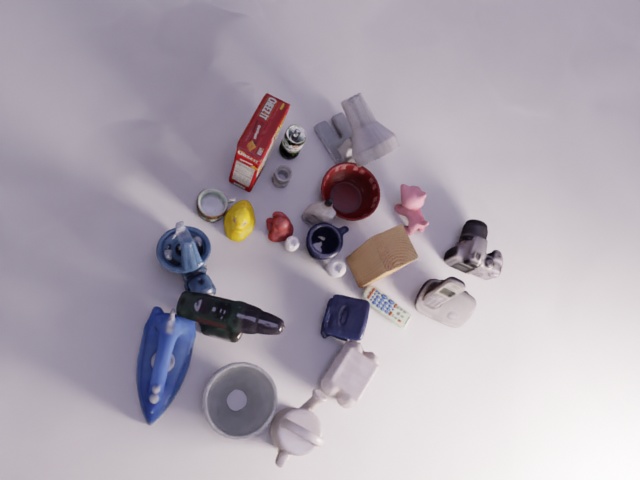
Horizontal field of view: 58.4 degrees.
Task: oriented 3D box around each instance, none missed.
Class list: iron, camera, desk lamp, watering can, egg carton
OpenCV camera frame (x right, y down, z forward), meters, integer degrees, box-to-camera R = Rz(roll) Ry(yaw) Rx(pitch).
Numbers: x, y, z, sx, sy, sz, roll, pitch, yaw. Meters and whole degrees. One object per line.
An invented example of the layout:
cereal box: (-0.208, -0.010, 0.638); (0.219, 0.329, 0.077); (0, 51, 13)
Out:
iron: (-0.341, 0.271, 1.241); (0.119, 0.141, 0.258); (11, 72, -11)
camera: (0.424, 0.020, 1.532); (0.143, 0.100, 0.137); (22, 70, -8)
desk lamp: (0.093, -0.269, 1.467); (0.118, 0.213, 0.203); (-31, 84, -20)
watering can: (-0.045, 0.411, 1.251); (0.101, 0.194, 0.173); (12, 72, -11)
egg carton: (0.073, 0.322, 1.373); (0.107, 0.069, 0.150); (35, 69, -3)

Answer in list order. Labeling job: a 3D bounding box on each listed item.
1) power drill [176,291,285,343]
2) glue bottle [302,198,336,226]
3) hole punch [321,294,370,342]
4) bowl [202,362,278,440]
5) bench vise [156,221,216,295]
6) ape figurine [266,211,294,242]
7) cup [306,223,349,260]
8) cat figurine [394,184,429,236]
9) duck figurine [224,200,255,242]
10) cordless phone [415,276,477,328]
power drill: (-0.202, 0.175, 1.269); (0.230, 0.208, 0.076); (16, 71, -10)
glue bottle: (0.007, -0.069, 1.410); (0.078, 0.173, 0.037); (36, 69, -2)
hole punch: (0.061, 0.192, 1.395); (0.101, 0.091, 0.109); (18, 71, -9)
bowl: (-0.182, 0.362, 1.293); (0.168, 0.074, 0.167); (4, 74, -13)
bench vise: (-0.278, 0.042, 1.280); (0.207, 0.219, 0.122); (45, 69, 1)
ape figurine: (-0.099, -0.034, 1.416); (0.076, 0.092, 0.078); (31, 70, -4)
cup: (0.013, 0.005, 1.433); (0.118, 0.095, 0.091); (-30, 84, -20)
cat figurine: (0.249, -0.087, 1.508); (0.067, 0.117, 0.128); (-20, 80, -19)
duck figurine: (-0.193, -0.055, 1.400); (0.077, 0.086, 0.104); (19, 71, -9)
cordless phone: (0.333, 0.148, 1.428); (0.148, 0.185, 0.094); (23, 70, -7)
